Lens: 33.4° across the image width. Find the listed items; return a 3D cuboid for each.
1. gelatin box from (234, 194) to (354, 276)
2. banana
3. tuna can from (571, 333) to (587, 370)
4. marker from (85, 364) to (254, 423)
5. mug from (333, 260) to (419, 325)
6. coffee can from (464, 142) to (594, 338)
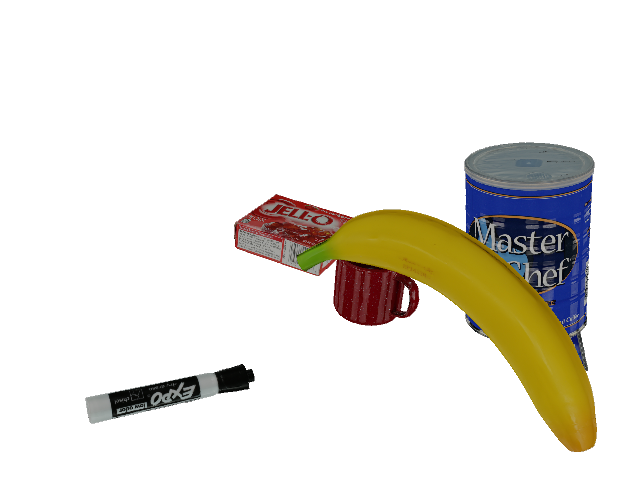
[{"bbox_3d":[-0.022,-0.007,0.955,0.089,0.030,0.073,18,30,22],"label":"gelatin box"},{"bbox_3d":[0.084,0.037,0.604,0.198,0.070,0.037,34,20,13],"label":"banana"},{"bbox_3d":[0.242,0.090,1.065,0.034,0.086,0.086,-12,-3,13],"label":"tuna can"},{"bbox_3d":[-0.106,0.109,0.763,0.121,0.020,0.020,-10,3,-17],"label":"marker"},{"bbox_3d":[0.067,0.051,1.247,0.117,0.081,0.093,26,36,33],"label":"mug"},{"bbox_3d":[0.171,0.001,0.881,0.103,0.140,0.103,-3,22,1],"label":"coffee can"}]
